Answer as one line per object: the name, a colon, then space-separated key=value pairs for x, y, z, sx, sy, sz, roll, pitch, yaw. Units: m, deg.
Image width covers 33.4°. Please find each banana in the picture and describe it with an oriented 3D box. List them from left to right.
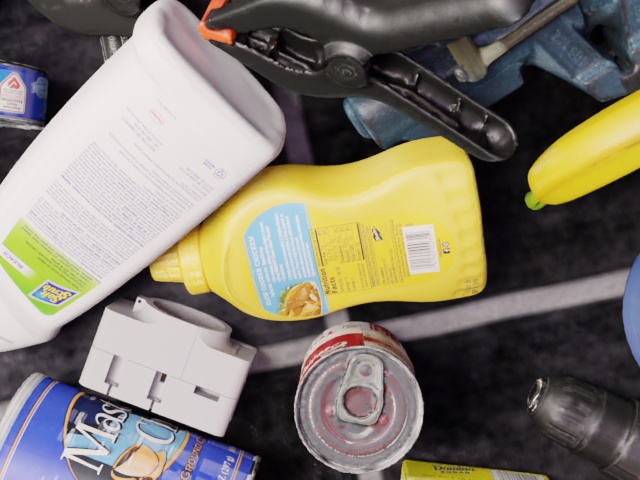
banana: x=0.187 y=-0.070 z=0.575 sx=0.198 sy=0.069 sz=0.037 roll=-30 pitch=93 yaw=24

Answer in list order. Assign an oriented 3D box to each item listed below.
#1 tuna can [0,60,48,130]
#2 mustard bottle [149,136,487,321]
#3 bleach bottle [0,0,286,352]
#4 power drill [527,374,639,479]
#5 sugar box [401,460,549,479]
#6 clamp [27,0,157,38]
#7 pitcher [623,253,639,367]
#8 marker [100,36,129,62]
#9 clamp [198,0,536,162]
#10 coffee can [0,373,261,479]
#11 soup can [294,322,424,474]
tuna can: x=-0.199 y=-0.084 z=0.609 sx=0.086 sy=0.086 sz=0.034 roll=5 pitch=92 yaw=1
mustard bottle: x=-0.004 y=0.000 z=0.616 sx=0.191 sy=0.058 sz=0.096 roll=-9 pitch=126 yaw=5
bleach bottle: x=-0.140 y=-0.016 z=0.596 sx=0.251 sy=0.068 sz=0.102 roll=-36 pitch=111 yaw=23
power drill: x=0.184 y=0.176 z=0.582 sx=0.184 sy=0.057 sz=0.187 roll=25 pitch=52 yaw=0
sugar box: x=0.086 y=0.227 z=0.643 sx=0.093 sy=0.048 sz=0.176 roll=7 pitch=98 yaw=1
clamp: x=-0.093 y=-0.148 z=0.575 sx=0.210 sy=0.036 sz=0.165 roll=27 pitch=135 yaw=-3
pitcher: x=0.229 y=0.037 z=0.529 sx=0.149 sy=0.242 sz=0.145 roll=17 pitch=94 yaw=7
marker: x=-0.128 y=-0.153 z=0.636 sx=0.020 sy=0.020 sz=0.121 roll=-11 pitch=93 yaw=2
clamp: x=0.026 y=-0.089 z=0.531 sx=0.172 sy=0.120 sz=0.039 roll=13 pitch=54 yaw=23
coffee can: x=-0.117 y=0.148 z=0.613 sx=0.140 sy=0.103 sz=0.103 roll=21 pitch=94 yaw=0
soup can: x=0.021 y=0.085 z=0.606 sx=0.068 sy=0.102 sz=0.068 roll=0 pitch=94 yaw=1
